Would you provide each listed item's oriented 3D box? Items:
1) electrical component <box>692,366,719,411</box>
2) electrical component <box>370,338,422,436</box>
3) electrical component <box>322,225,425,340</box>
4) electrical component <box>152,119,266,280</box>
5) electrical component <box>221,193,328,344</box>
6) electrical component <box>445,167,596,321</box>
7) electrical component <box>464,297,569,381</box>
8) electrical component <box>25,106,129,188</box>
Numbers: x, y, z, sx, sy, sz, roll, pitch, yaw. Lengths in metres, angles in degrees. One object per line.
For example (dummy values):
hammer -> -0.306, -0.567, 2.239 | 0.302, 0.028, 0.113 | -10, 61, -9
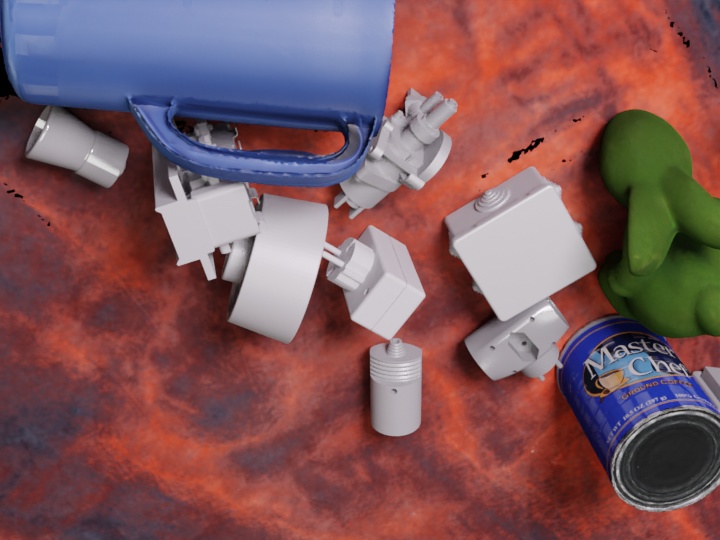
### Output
electrical component -> 0.346, 0.125, 0.961 | 0.096, 0.061, 0.061 | 0, 118, -10
electrical component -> 0.030, 0.093, 0.901 | 0.043, 0.043, 0.081 | -5, 119, -7
electrical component -> 0.000, 0.000, 0.822 | 0.076, 0.083, 0.047 | 30, 110, -23
electrical component -> -0.107, -0.059, 0.750 | 0.063, 0.121, 0.078 | -18, 120, -2
electrical component -> -0.069, -0.005, 0.798 | 0.060, 0.108, 0.108 | 16, 115, -11
electrical component -> 0.125, -0.022, 0.851 | 0.100, 0.048, 0.099 | -31, 119, 8
electrical component -> 0.141, 0.064, 0.904 | 0.077, 0.043, 0.079 | -38, 119, 11
electrical component -> -0.199, -0.086, 0.767 | 0.065, 0.044, 0.044 | 26, 111, -27
